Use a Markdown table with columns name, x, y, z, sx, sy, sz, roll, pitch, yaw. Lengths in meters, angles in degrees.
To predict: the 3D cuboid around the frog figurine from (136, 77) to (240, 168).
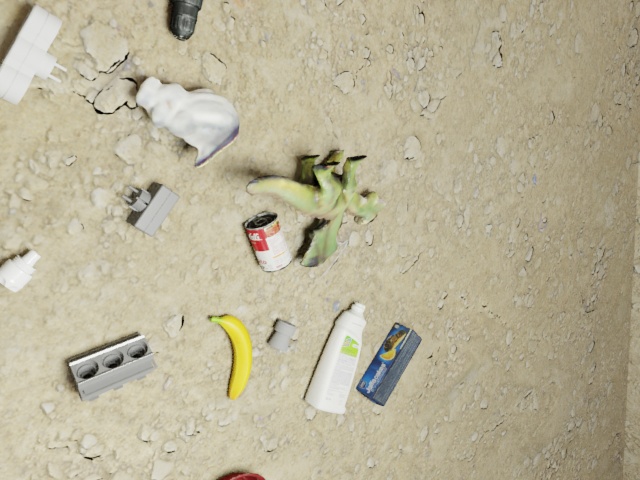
| name | x | y | z | sx | sy | sz | roll | pitch | yaw |
| --- | --- | --- | --- | --- | --- | --- | --- | --- | --- |
| frog figurine | -0.214 | -0.214 | 0.854 | 0.157 | 0.121 | 0.140 | 53 | 35 | -24 |

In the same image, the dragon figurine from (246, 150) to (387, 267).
| name | x | y | z | sx | sy | sz | roll | pitch | yaw |
| --- | --- | --- | --- | --- | --- | --- | --- | --- | --- |
| dragon figurine | 0.003 | -0.053 | 1.043 | 0.415 | 0.123 | 0.239 | -23 | 121 | -44 |
